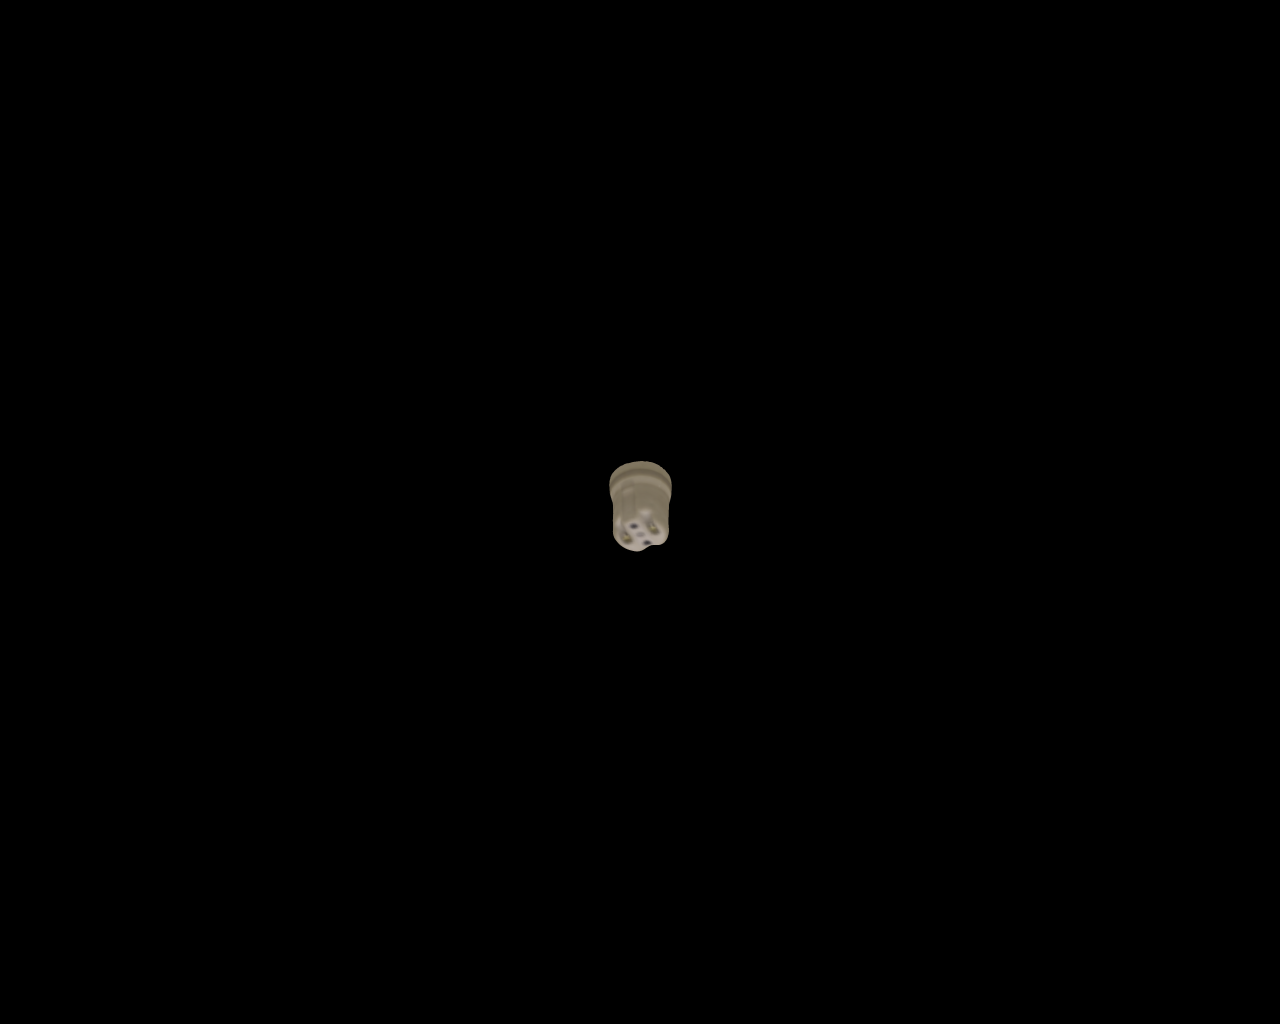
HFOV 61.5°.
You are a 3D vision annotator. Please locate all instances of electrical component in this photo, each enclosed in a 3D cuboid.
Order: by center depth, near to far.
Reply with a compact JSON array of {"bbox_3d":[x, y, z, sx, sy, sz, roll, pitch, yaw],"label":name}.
[{"bbox_3d":[0.001,-0.003,0.650,0.040,0.046,0.040,0,-41,0],"label":"electrical component"}]
